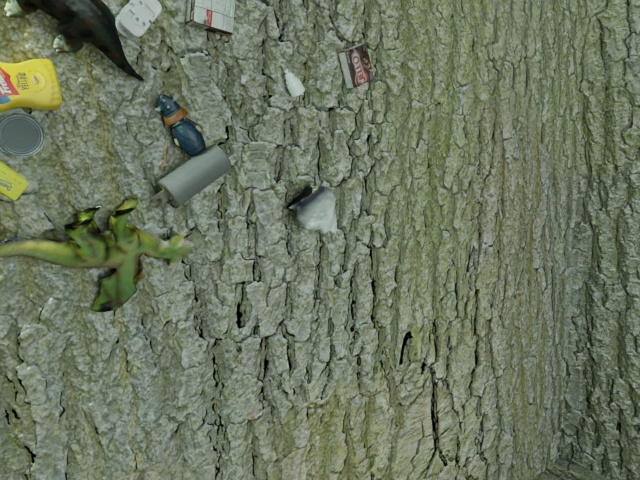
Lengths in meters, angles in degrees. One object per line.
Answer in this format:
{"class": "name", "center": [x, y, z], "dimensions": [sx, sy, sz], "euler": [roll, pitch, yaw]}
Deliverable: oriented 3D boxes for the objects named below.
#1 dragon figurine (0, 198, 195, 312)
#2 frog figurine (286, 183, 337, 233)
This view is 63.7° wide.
{"class": "dragon figurine", "center": [-0.464, 0.051, 1.102], "dimensions": [0.414, 0.123, 0.238], "euler": [-23, 119, -34]}
{"class": "frog figurine", "center": [0.004, -0.073, 1.459], "dimensions": [0.157, 0.121, 0.140], "euler": [50, 46, -21]}
